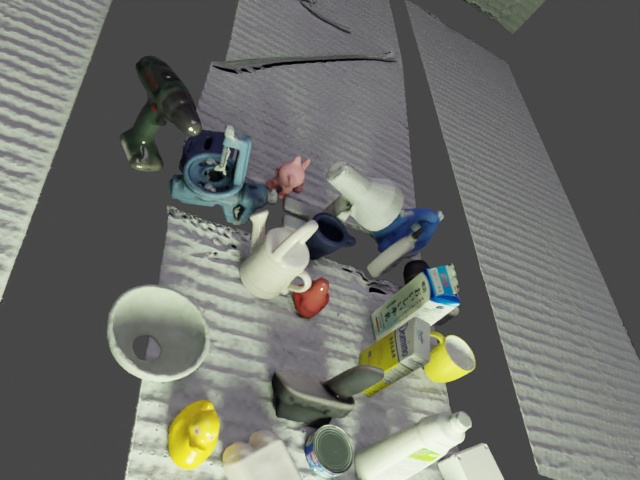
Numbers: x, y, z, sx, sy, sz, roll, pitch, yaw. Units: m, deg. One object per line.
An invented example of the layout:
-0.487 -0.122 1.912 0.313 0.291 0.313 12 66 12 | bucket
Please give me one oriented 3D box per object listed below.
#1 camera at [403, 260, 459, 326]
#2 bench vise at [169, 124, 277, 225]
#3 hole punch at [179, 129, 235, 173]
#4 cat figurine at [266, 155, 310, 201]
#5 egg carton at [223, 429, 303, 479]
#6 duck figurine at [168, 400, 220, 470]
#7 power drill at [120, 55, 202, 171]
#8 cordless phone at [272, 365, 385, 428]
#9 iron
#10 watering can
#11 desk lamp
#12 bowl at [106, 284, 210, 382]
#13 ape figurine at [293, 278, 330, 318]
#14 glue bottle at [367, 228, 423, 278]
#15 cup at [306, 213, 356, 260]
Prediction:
0.260 0.117 1.379 0.143 0.100 0.136 20 45 -26 | camera
-0.172 -0.138 1.149 0.208 0.219 0.121 2 55 -39 | bench vise
-0.242 -0.191 1.238 0.101 0.091 0.108 24 43 -22 | hole punch
-0.063 -0.154 1.334 0.067 0.117 0.128 45 40 2 | cat figurine
-0.085 0.377 0.887 0.107 0.069 0.150 -14 65 -46 | egg carton
-0.181 0.287 0.873 0.078 0.086 0.104 29 42 -16 | duck figurine
-0.315 -0.236 1.124 0.076 0.208 0.229 -7 60 -43 | power drill
0.013 0.246 0.993 0.148 0.184 0.094 18 46 -27 | cordless phone
0.241 -0.038 1.468 0.259 0.141 0.118 -6 60 -43 | iron
-0.076 0.020 1.110 0.173 0.193 0.101 36 40 -9 | watering can
0.051 -0.078 1.288 0.204 0.213 0.118 21 45 -25 | desk lamp
-0.267 0.160 0.922 0.168 0.074 0.167 23 44 -23 | bowl
-0.011 0.110 1.166 0.078 0.092 0.076 33 40 -12 | ape figurine
0.185 0.024 1.342 0.078 0.173 0.037 -16 67 -46 | glue bottle
0.012 0.005 1.275 0.118 0.094 0.091 21 45 -25 | cup
